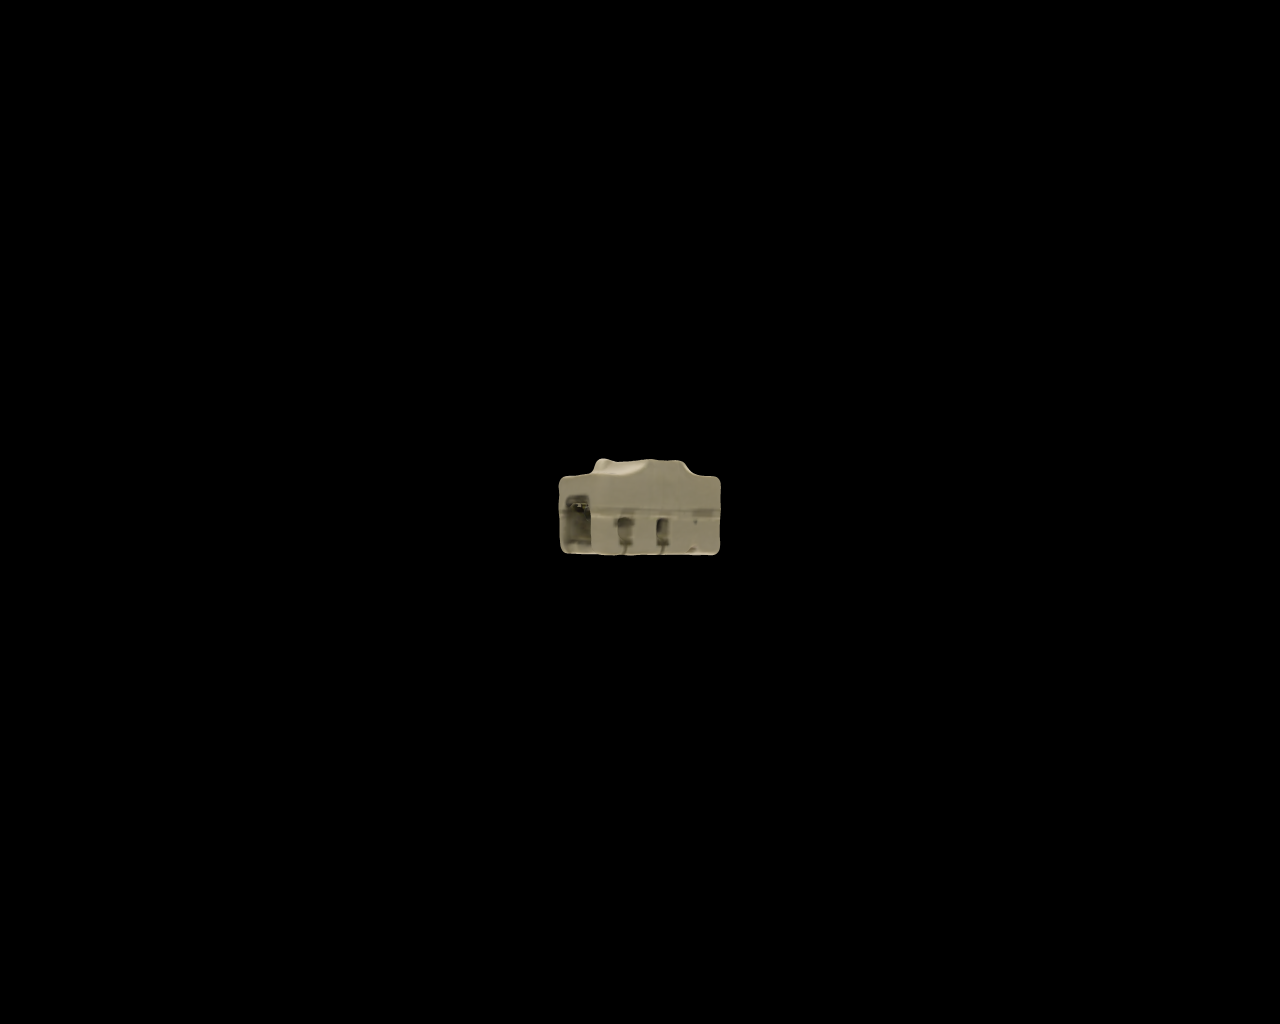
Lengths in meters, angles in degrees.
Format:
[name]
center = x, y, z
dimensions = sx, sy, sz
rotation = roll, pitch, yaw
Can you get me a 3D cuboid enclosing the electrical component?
[electrical component]
center = 0.001, -0.003, 0.650
dimensions = 0.089, 0.055, 0.050
rotation = 1, -2, -34
